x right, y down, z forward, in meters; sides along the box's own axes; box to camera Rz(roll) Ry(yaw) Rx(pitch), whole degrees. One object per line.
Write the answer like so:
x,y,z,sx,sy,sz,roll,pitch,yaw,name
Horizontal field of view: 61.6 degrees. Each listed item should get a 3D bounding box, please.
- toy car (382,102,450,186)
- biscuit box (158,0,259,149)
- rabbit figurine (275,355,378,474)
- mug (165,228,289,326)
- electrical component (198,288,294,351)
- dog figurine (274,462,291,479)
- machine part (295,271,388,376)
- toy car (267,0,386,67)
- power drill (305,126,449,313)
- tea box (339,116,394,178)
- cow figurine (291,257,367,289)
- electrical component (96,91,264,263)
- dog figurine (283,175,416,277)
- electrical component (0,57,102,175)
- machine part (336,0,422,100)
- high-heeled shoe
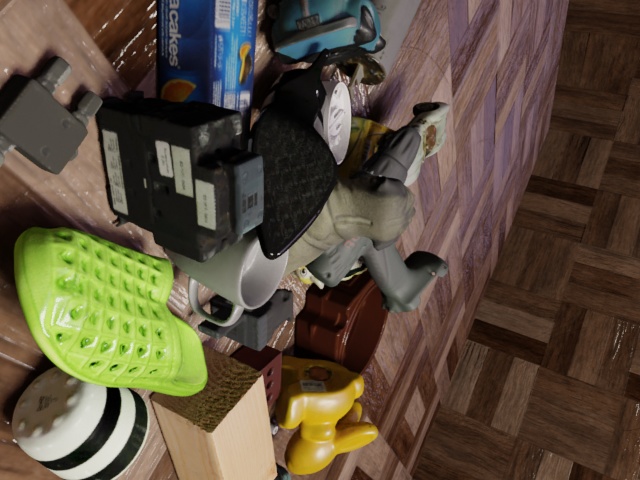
0.144,-0.144,0.804,0.202,0.056,0.073,-49,145,-43,toy car
-0.099,-0.141,0.469,0.059,0.063,0.202,-28,130,-56,biscuit box
-0.002,0.272,0.812,0.162,0.122,0.173,4,105,-22,rabbit figurine
-0.098,0.022,0.526,0.080,0.107,0.109,2,108,-63,mug
-0.089,0.092,0.627,0.119,0.075,0.047,-42,141,-53,electrical component
-0.107,0.432,0.780,0.219,0.109,0.191,-38,138,-54,dog figurine
0.044,0.145,0.918,0.201,0.087,0.201,-41,142,-48,machine part
0.011,-0.249,0.582,0.161,0.109,0.102,-37,118,-63,toy car
0.098,-0.009,0.727,0.232,0.086,0.207,-49,133,-9,power drill
0.065,-0.126,0.801,0.169,0.068,0.098,-2,107,-65,tea box
0.011,0.026,0.777,0.167,0.068,0.098,-22,124,-38,cow figurine
-0.108,-0.050,0.428,0.058,0.134,0.114,-39,142,-48,electrical component
-0.002,-0.004,0.605,0.121,0.191,0.172,-14,120,-61,dog figurine
-0.193,-0.076,0.370,0.094,0.021,0.063,-63,154,-19,electrical component
0.085,-0.299,0.721,0.243,0.079,0.079,-65,154,-12,machine part
-0.038,-0.081,0.542,0.145,0.086,0.249,140,-31,-62,high-heeled shoe
